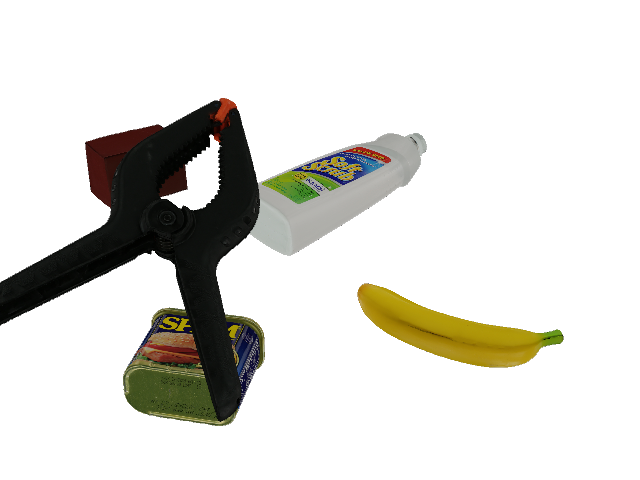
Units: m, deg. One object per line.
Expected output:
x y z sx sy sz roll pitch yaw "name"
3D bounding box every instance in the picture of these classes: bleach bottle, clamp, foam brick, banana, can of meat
0.026 -0.073 1.289 0.250 0.068 0.103 -31 45 -31 "bleach bottle"
-0.088 0.003 0.660 0.164 0.209 0.036 27 -29 6 "clamp"
-0.171 -0.069 0.989 0.078 0.053 0.051 -18 32 -26 "foam brick"
0.106 0.077 0.930 0.198 0.037 0.069 15 14 29 "banana"
-0.106 0.106 0.896 0.102 0.057 0.084 6 30 10 "can of meat"
